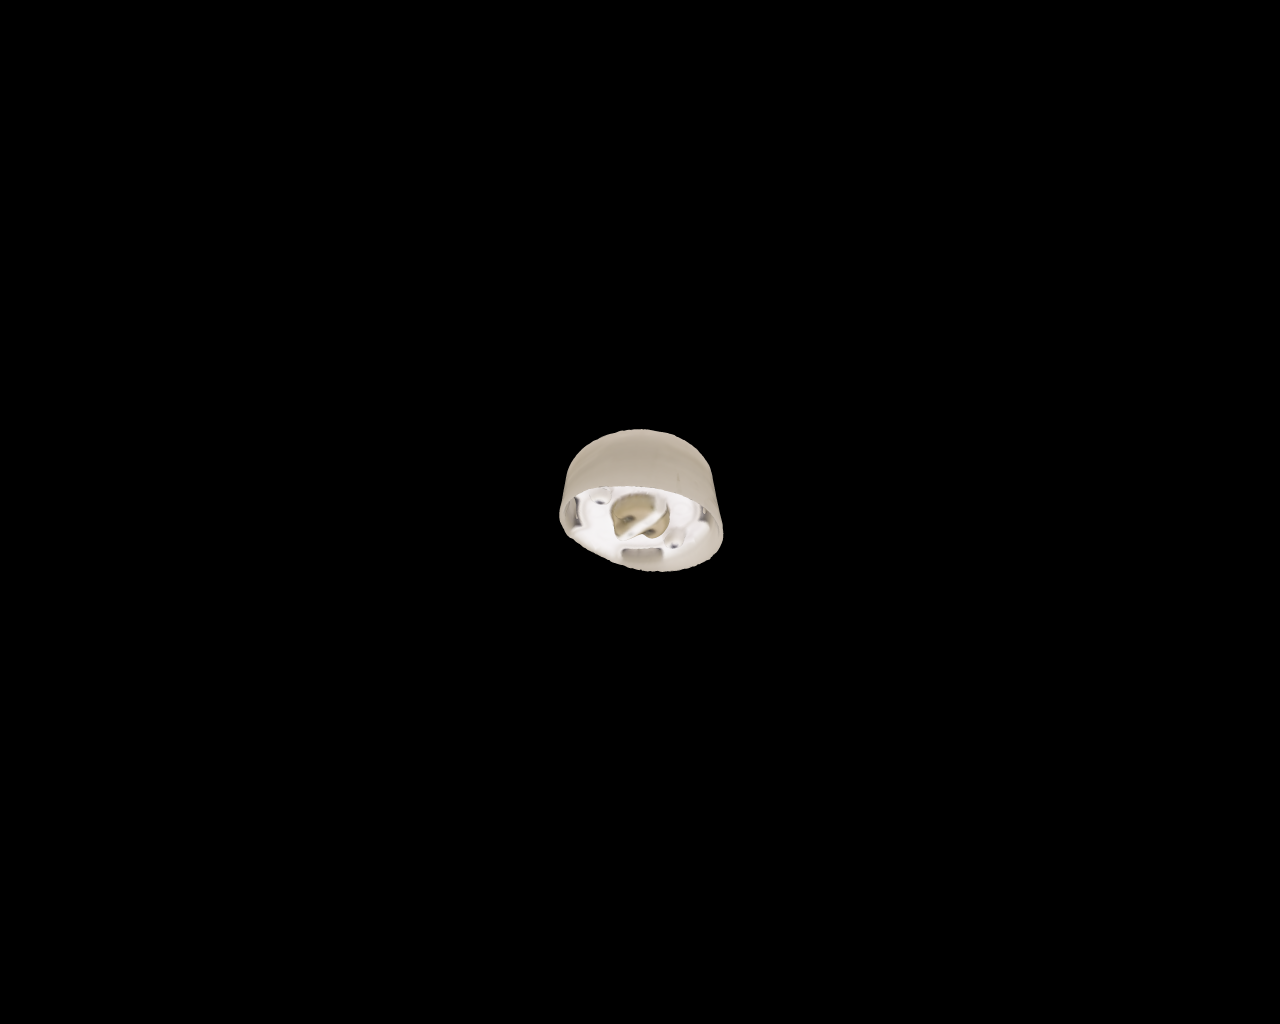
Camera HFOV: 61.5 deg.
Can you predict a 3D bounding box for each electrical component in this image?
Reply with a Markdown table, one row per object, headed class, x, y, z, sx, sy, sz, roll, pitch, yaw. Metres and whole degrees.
| class | x | y | z | sx | sy | sz | roll | pitch | yaw |
| --- | --- | --- | --- | --- | --- | --- | --- | --- | --- |
| electrical component | 0.001 | -0.003 | 0.650 | 0.099 | 0.064 | 0.099 | 0 | -42 | 0 |
